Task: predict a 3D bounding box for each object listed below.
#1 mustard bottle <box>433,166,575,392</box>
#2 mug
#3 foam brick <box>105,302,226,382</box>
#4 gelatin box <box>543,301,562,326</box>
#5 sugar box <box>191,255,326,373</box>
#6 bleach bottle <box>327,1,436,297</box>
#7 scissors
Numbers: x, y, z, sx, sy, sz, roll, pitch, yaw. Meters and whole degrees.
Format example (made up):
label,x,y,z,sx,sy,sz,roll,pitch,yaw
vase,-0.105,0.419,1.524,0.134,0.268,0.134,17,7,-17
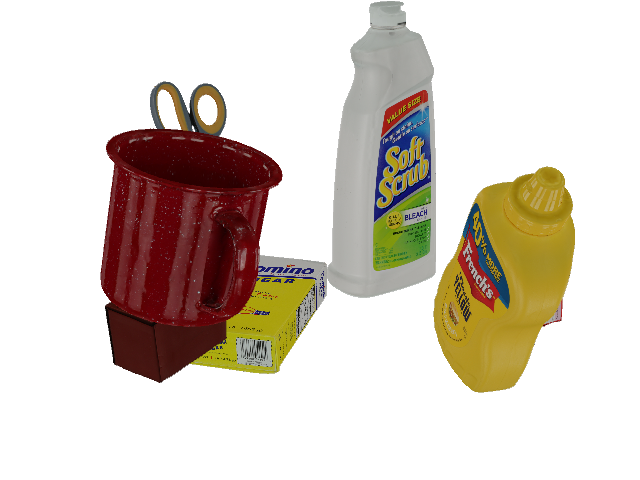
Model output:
label,x,y,z,sx,sy,sz,roll,pitch,yaw
mustard bottle,0.126,0.018,0.714,0.058,0.096,0.192,-5,-35,-13
mug,-0.066,-0.002,0.563,0.093,0.081,0.117,-5,27,-36
foam brick,-0.116,0.062,0.809,0.053,0.051,0.078,14,31,35
gelatin box,0.225,0.034,1.125,0.030,0.089,0.073,-14,29,-16
sugar box,-0.060,0.067,1.048,0.093,0.048,0.176,6,26,14
bleach bottle,0.054,-0.082,0.943,0.102,0.251,0.068,-15,24,-30
scissors,-0.117,-0.081,1.140,0.096,0.202,0.016,-33,13,-34
